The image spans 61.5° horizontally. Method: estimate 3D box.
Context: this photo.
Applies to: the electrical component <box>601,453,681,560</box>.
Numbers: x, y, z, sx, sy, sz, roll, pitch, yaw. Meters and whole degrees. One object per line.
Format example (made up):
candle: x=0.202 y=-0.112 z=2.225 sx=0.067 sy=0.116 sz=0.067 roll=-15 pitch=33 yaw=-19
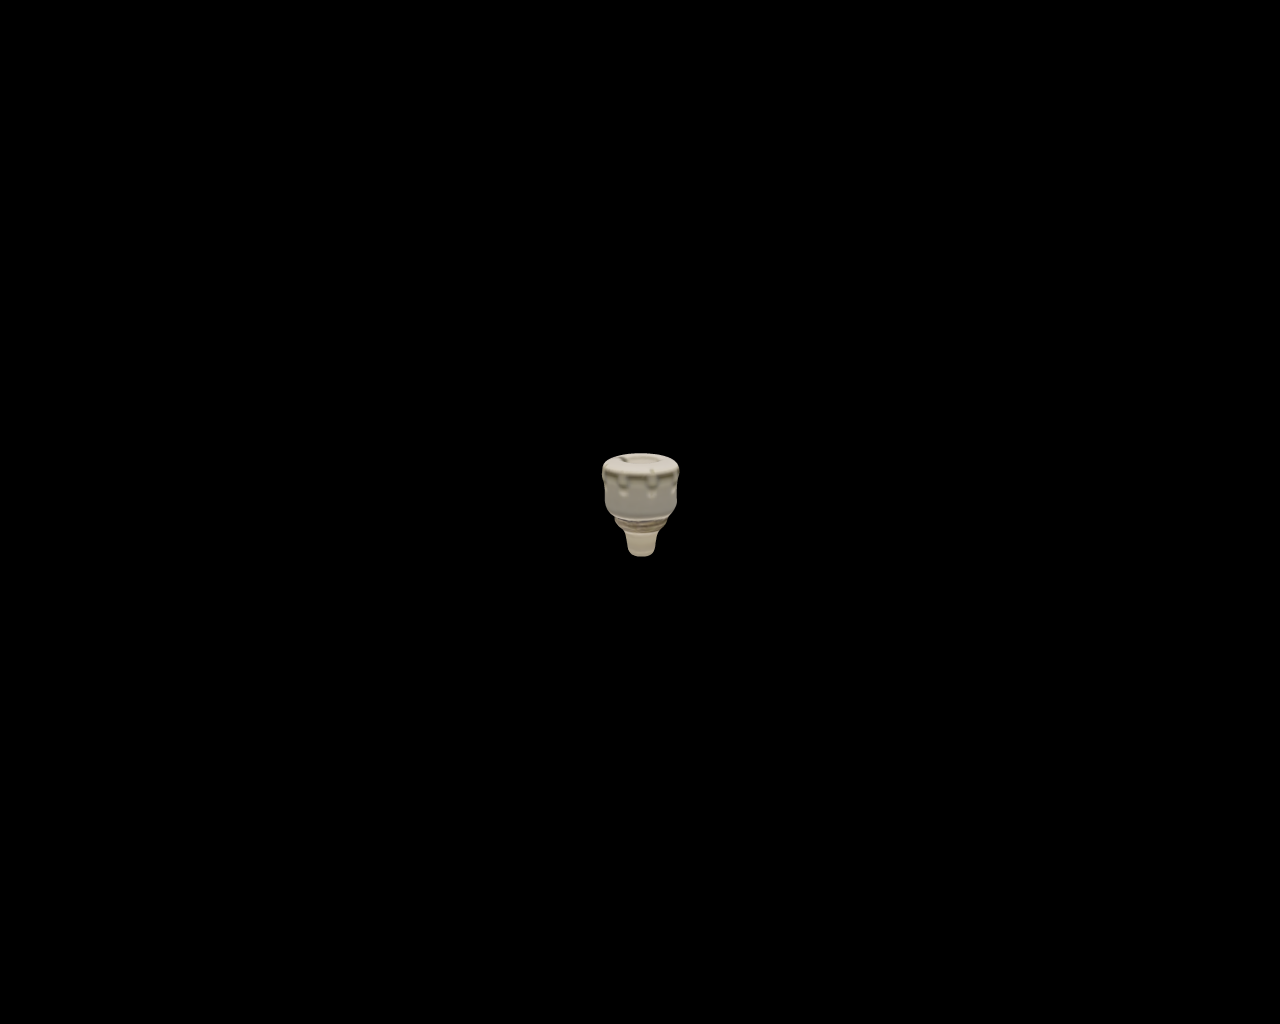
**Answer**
electrical component: x=0.001 y=-0.003 z=0.650 sx=0.048 sy=0.062 sz=0.048 roll=0 pitch=15 yaw=0
